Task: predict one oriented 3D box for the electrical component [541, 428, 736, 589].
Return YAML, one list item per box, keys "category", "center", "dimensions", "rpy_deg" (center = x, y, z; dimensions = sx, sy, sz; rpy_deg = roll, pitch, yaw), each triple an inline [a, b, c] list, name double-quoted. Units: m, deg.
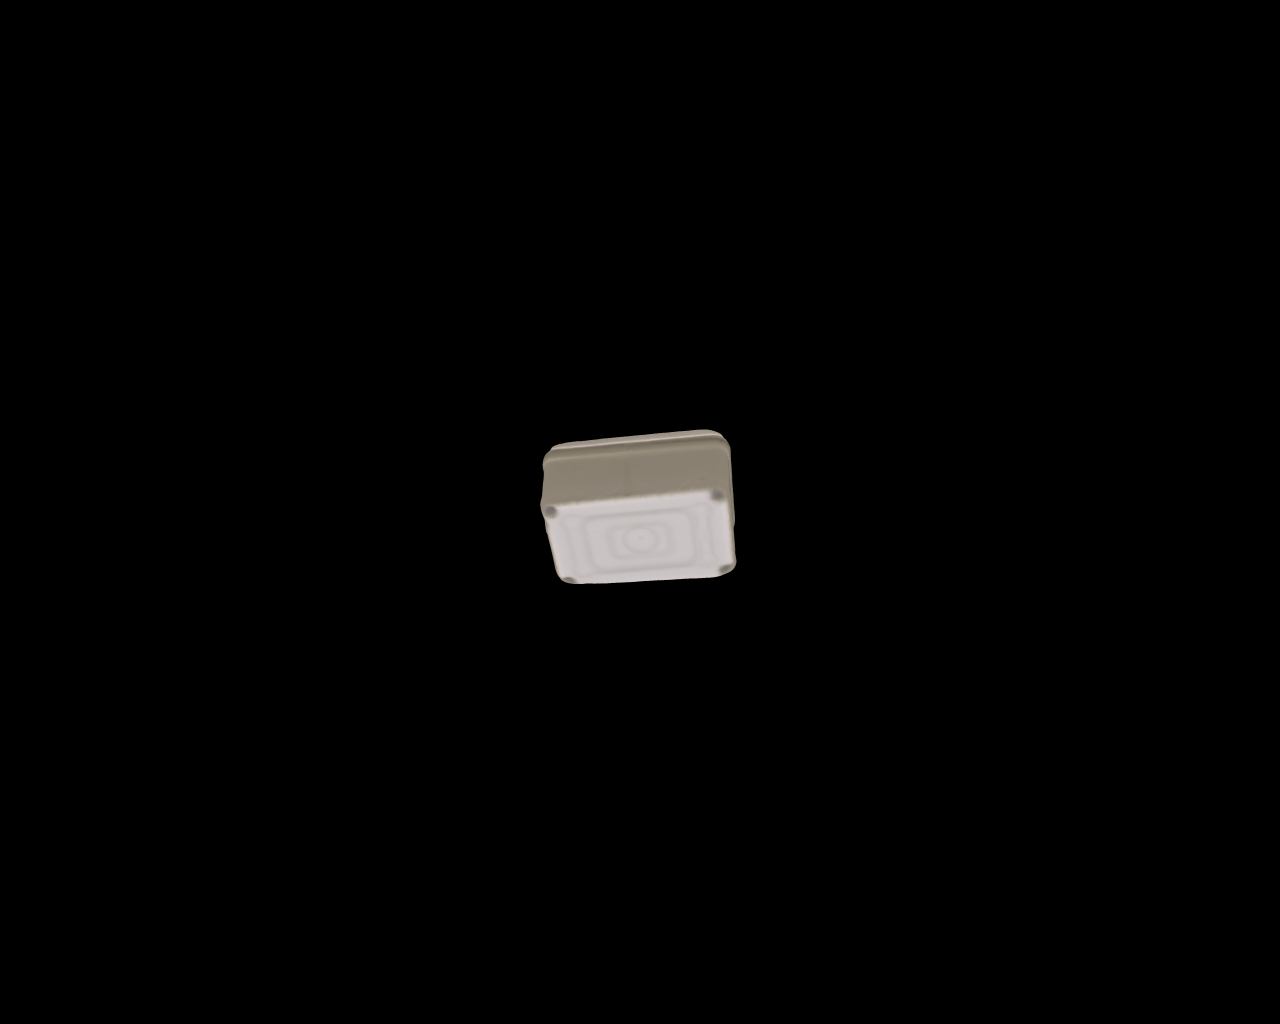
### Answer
- category: "electrical component"
  center: [0.001, -0.003, 0.650]
  dimensions: [0.113, 0.078, 0.057]
  rpy_deg: [-4, 44, 4]
